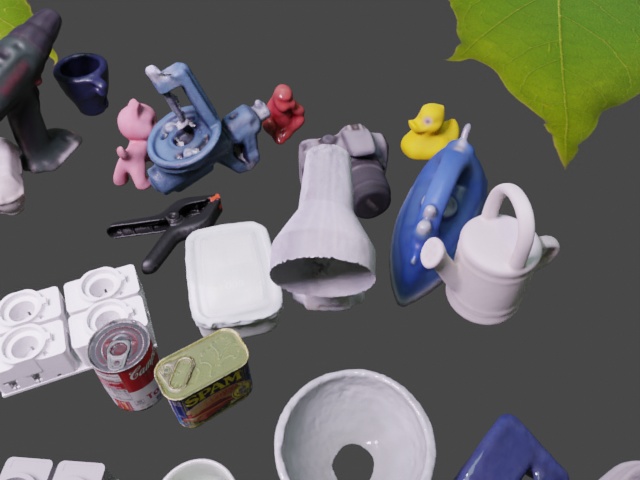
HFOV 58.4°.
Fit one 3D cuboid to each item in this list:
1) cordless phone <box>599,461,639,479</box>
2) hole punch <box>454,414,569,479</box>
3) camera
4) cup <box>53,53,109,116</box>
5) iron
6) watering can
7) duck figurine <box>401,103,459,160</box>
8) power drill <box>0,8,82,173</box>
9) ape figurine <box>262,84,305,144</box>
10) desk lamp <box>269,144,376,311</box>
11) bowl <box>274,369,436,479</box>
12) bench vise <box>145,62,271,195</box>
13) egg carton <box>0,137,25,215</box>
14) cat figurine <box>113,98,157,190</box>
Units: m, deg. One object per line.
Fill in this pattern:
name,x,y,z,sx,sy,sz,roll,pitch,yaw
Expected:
cordless phone,0.306,0.246,0.522,0.148,0.185,0.094,-31,56,-24
hole punch,0.196,0.249,0.582,0.100,0.091,0.109,33,57,25
camera,0.047,-0.104,0.879,0.143,0.101,0.136,-10,50,-8
cup,-0.406,-0.266,1.021,0.117,0.095,0.092,34,57,26
iron,0.164,-0.042,0.799,0.118,0.141,0.259,19,52,16
watering can,0.215,0.017,0.714,0.173,0.194,0.100,-25,54,-20
duck figurine,0.189,-0.191,0.964,0.105,0.086,0.077,-19,52,-15
power drill,-0.459,-0.222,0.908,0.075,0.208,0.230,14,51,12
ape figurine,-0.064,-0.225,0.988,0.078,0.092,0.076,-10,50,-8
desk lamp,0.007,0.003,0.712,0.118,0.214,0.203,2,49,2
bowl,0.036,0.229,0.610,0.167,0.075,0.167,0,49,0
bench vise,-0.182,-0.190,0.874,0.121,0.220,0.208,32,57,25
egg carton,-0.517,-0.096,0.891,0.107,0.069,0.150,-18,52,-15
cat figurine,-0.296,-0.165,0.919,0.067,0.118,0.128,6,50,6
